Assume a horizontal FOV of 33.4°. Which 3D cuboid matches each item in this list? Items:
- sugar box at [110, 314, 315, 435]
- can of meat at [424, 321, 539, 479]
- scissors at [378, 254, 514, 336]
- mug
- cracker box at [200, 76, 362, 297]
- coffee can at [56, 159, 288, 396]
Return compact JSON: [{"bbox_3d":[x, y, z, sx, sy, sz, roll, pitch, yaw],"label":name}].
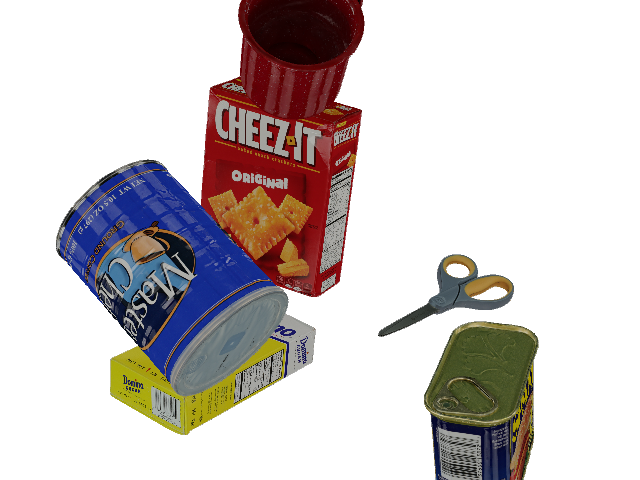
[{"bbox_3d":[-0.094,0.108,0.967,0.093,0.048,0.175,22,32,32],"label":"sugar box"},{"bbox_3d":[0.105,0.115,0.683,0.057,0.084,0.102,5,31,20],"label":"can of meat"},{"bbox_3d":[0.123,0.057,1.164,0.201,0.016,0.096,-9,41,-31],"label":"scissors"},{"bbox_3d":[-0.011,-0.154,0.820,0.093,0.117,0.081,40,-24,11],"label":"mug"},{"bbox_3d":[-0.051,-0.059,1.208,0.164,0.214,0.072,18,27,24],"label":"cracker box"},{"bbox_3d":[-0.106,0.026,0.766,0.140,0.103,0.102,46,18,19],"label":"coffee can"}]
